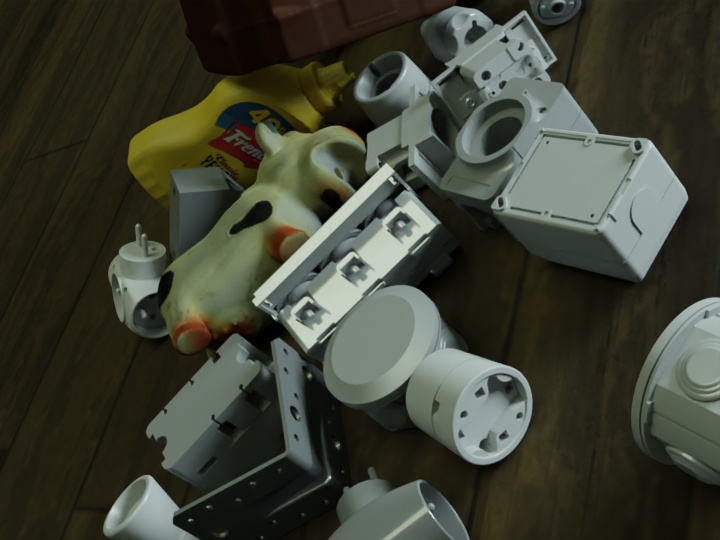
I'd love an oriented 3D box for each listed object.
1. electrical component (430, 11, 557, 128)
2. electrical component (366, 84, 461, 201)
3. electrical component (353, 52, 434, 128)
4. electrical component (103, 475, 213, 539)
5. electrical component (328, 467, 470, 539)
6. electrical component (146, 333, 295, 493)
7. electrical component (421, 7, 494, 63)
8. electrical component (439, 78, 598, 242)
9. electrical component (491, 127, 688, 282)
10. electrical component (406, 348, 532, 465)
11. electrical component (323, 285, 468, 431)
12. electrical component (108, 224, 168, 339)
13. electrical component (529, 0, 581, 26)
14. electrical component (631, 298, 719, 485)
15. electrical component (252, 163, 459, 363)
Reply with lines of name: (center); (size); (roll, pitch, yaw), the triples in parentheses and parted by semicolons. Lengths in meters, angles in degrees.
electrical component: (0.095, -0.133, 0.729); (0.081, 0.042, 0.063); (-38, 22, 3)
electrical component: (0.038, -0.085, 0.759); (0.064, 0.042, 0.081); (-25, 43, 30)
electrical component: (0.028, -0.129, 0.803); (0.055, 0.047, 0.055); (-26, 43, 26)
electrical component: (-0.122, 0.165, 0.674); (0.044, 0.065, 0.044); (-40, 21, 19)
electrical component: (0.010, 0.141, 0.585); (0.077, 0.043, 0.079); (-40, 38, 10)
electrical component: (-0.085, 0.098, 0.706); (0.089, 0.056, 0.050); (-47, 38, 2)
electrical component: (0.069, -0.176, 0.808); (0.043, 0.043, 0.062); (-51, 36, -5)
electrical component: (0.098, -0.073, 0.678); (0.050, 0.056, 0.089); (21, 73, 51)
electrical component: (0.127, -0.037, 0.614); (0.096, 0.061, 0.061); (17, 71, 50)
electrical component: (0.058, 0.073, 0.591); (0.055, 0.055, 0.047); (-55, 34, -10)
electrical component: (0.022, 0.054, 0.644); (0.080, 0.051, 0.080); (-26, 42, 26)
electrical component: (-0.174, 0.003, 0.864); (0.044, 0.079, 0.077); (-10, 31, -22)
electrical component: (0.136, -0.208, 0.774); (0.044, 0.044, 0.065); (-28, 46, 24)
electrical component: (0.164, 0.057, 0.481); (0.051, 0.080, 0.080); (29, 79, 47)
electrical component: (0.000, 0.000, 0.701); (0.121, 0.079, 0.063); (-44, 59, 5)
